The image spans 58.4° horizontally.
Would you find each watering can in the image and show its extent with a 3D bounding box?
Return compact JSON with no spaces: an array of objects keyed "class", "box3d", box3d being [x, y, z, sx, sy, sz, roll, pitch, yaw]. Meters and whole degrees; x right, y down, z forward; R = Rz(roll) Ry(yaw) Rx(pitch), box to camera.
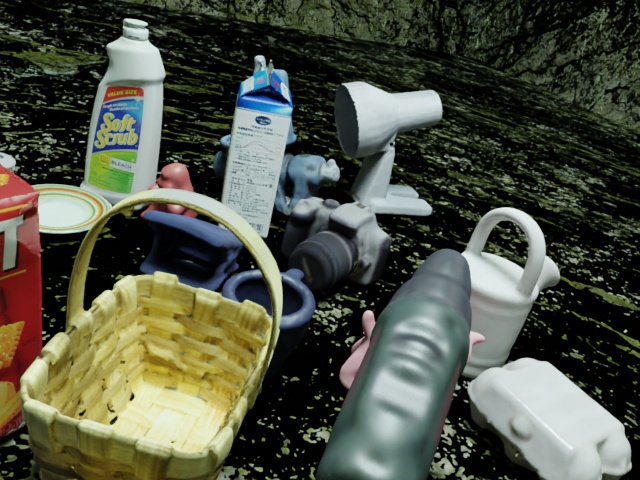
[{"class":"watering can","box3d":[0.200,0.052,0.658,0.100,0.194,0.173,32,32,29]}]

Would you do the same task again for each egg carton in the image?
[{"class":"egg carton","box3d":[0.220,0.182,0.563,0.107,0.069,0.150,-6,34,-34]}]

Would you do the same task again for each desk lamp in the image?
[{"class":"desk lamp","box3d":[0.112,-0.158,0.980,0.204,0.213,0.117,2,30,-22]}]

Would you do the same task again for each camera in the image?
[{"class":"camera","box3d":[0.007,0.003,0.755,0.142,0.101,0.137,27,30,22]}]

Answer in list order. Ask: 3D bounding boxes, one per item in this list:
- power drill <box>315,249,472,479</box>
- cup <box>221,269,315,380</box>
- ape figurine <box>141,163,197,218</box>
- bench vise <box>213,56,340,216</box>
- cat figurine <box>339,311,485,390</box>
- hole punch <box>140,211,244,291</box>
[{"class":"power drill","box3d":[0.049,0.134,0.421,0.075,0.208,0.230,20,28,11]},{"class":"cup","box3d":[-0.053,0.085,0.582,0.091,0.095,0.118,22,29,13]},{"class":"ape figurine","box3d":[-0.202,-0.063,0.784,0.076,0.092,0.077,1,31,-23]},{"class":"bench vise","box3d":[-0.058,-0.164,0.901,0.207,0.220,0.121,15,28,1]},{"class":"cat figurine","box3d":[0.096,0.111,0.583,0.127,0.118,0.067,19,28,8]},{"class":"hole punch","box3d":[-0.153,0.000,0.693,0.108,0.091,0.101,20,28,9]}]
